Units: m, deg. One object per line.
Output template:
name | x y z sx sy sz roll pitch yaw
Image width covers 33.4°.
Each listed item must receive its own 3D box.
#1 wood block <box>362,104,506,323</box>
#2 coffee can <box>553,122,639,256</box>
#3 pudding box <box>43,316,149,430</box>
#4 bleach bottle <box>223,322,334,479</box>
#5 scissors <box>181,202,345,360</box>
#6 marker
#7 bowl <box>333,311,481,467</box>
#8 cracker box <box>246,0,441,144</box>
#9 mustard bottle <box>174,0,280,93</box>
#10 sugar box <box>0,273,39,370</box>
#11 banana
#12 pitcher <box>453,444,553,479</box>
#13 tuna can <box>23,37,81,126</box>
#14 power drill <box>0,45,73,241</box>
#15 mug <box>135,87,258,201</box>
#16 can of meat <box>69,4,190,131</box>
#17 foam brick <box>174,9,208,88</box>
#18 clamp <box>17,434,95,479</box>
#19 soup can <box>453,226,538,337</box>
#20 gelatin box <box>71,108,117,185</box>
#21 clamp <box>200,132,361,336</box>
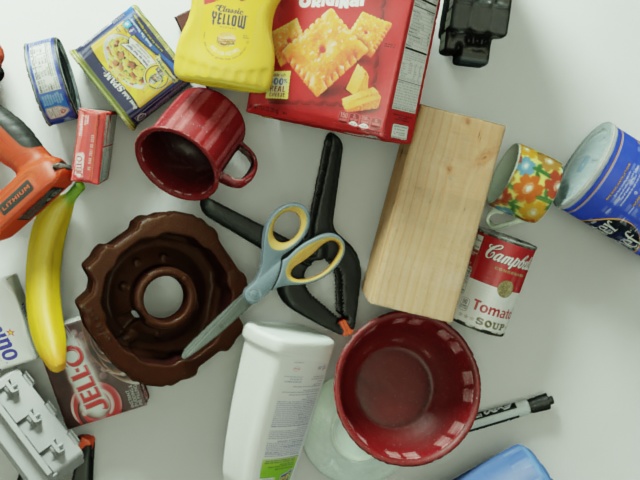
wood block | 0.114 -0.030 1.105 0.090 0.091 0.206 14 96 -4
coffee can | 0.329 -0.044 1.108 0.140 0.103 0.103 30 95 -6
pudding box | -0.241 0.134 1.135 0.090 0.039 0.113 -18 97 0
bleach bottle | -0.062 0.215 1.127 0.102 0.068 0.251 8 100 -47
scissors | -0.070 0.034 1.086 0.201 0.016 0.096 -27 101 -9
marker | 0.198 0.192 1.172 0.121 0.020 0.020 -16 97 -1
bowl | 0.086 0.157 1.133 0.162 0.055 0.162 2 82 -13
cracker box | 0.026 -0.214 1.052 0.164 0.072 0.214 15 98 30
mustard bottle | -0.081 -0.244 1.034 0.096 0.058 0.191 9 92 0
sugar box | -0.391 0.105 1.121 0.176 0.048 0.093 -18 97 1
banana | -0.279 0.038 1.099 0.037 0.070 0.198 10 77 -36
pitcher | 0.147 0.331 1.142 0.243 0.149 0.145 -32 82 -2
tuna can | -0.268 -0.160 1.074 0.033 0.086 0.086 -15 97 -4
power drill | -0.357 -0.093 1.081 0.184 0.057 0.187 -40 88 7
mug | -0.116 -0.094 1.075 0.117 0.081 0.093 28 140 2
can of meat | -0.191 -0.177 1.090 0.084 0.057 0.102 -38 98 0
foam brick | -0.110 -0.202 1.092 0.051 0.053 0.078 -25 97 -1
clamp | -0.310 0.275 1.149 0.120 0.039 0.171 30 87 -6
soup can | 0.180 0.043 1.129 0.068 0.068 0.102 19 96 -5
gelatin box | -0.229 -0.096 1.081 0.030 0.089 0.073 8 97 -5
clamp | -0.007 0.001 1.126 0.164 0.036 0.210 -34 103 -11
